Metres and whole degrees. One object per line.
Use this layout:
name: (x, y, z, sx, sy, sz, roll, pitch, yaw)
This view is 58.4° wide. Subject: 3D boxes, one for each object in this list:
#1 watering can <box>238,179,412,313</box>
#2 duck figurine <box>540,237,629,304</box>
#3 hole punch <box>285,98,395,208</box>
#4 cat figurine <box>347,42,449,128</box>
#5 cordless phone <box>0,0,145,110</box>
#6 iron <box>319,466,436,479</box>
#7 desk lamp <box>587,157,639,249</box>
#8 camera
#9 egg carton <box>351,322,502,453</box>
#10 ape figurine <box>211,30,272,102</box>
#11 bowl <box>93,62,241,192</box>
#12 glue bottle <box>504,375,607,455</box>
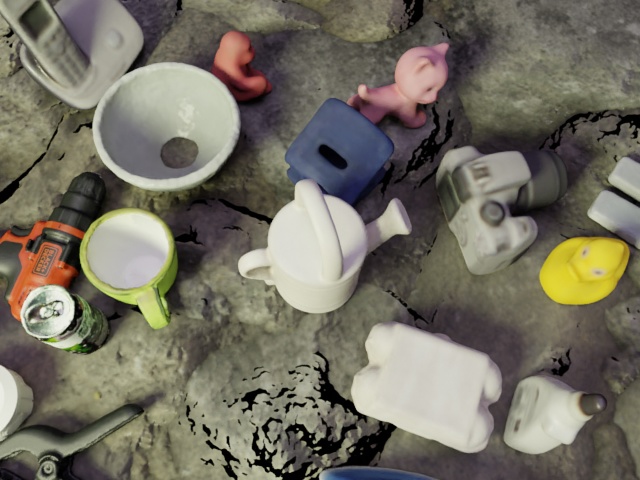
watering can: (0.005, 0.000, 0.583, 0.173, 0.194, 0.101, -37, 75, -14)
duck figurine: (0.309, 0.025, 0.645, 0.104, 0.086, 0.077, -24, 73, -11)
hole punch: (0.022, -0.093, 0.673, 0.108, 0.091, 0.101, 40, 73, 11)
cat figurine: (0.100, -0.188, 0.696, 0.128, 0.118, 0.067, -18, 72, -9)
cordless phone: (-0.293, -0.257, 0.669, 0.094, 0.185, 0.148, 26, 71, 7)
iron: (0.114, 0.280, 0.514, 0.258, 0.141, 0.119, 27, 71, 7)
desk lamp: (0.436, -0.042, 0.607, 0.203, 0.213, 0.118, 33, 72, 10)
camera: (0.220, -0.050, 0.660, 0.137, 0.101, 0.143, -14, 71, -7)
egg carton: (0.112, 0.150, 0.599, 0.150, 0.069, 0.107, 19, 70, 4)
ape figurine: (-0.101, -0.221, 0.714, 0.076, 0.092, 0.078, -10, 71, -6)
bowl: (-0.176, -0.123, 0.684, 0.167, 0.075, 0.167, 1, 70, -2)
glue bottle: (0.225, 0.163, 0.544, 0.037, 0.173, 0.078, 22, 71, 6)
